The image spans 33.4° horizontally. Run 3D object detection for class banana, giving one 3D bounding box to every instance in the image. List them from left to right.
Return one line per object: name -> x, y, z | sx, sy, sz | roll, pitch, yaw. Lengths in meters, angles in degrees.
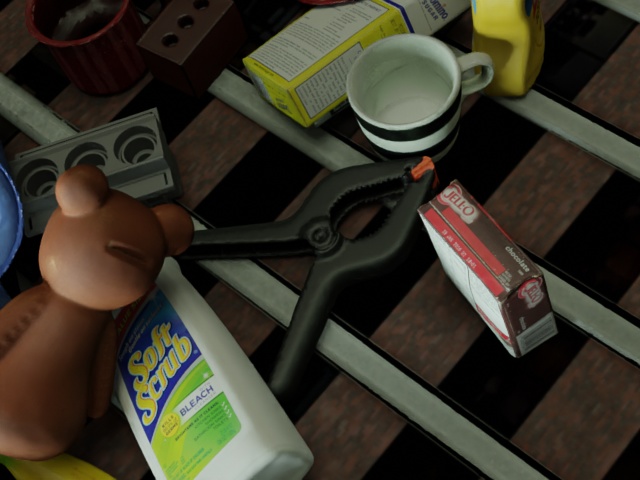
banana -> -0.142, 0.191, 0.713 | 0.198, 0.069, 0.037 | 27, 106, 23

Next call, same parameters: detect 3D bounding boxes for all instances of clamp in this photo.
clamp -> -0.005, 0.001, 0.801 | 0.210, 0.036, 0.165 | -41, 62, -7

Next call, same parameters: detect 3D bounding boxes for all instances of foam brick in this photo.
foam brick -> -0.108, -0.170, 0.910 | 0.053, 0.051, 0.078 | 27, 70, 24

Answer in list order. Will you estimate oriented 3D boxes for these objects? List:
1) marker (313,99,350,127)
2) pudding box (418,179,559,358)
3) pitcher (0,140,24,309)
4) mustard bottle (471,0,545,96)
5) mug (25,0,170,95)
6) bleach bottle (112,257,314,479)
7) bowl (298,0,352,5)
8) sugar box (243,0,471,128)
marker -> 0.041, -0.133, 0.874 | 0.121, 0.020, 0.020 | -34, 60, -6
pudding box -> 0.114, 0.022, 0.718 | 0.039, 0.113, 0.090 | -35, 60, -3
pitcher -> -0.295, -0.049, 0.809 | 0.144, 0.149, 0.243 | 7, 22, -22
mustard bottle -> 0.136, -0.197, 0.788 | 0.058, 0.191, 0.096 | 3, 62, 14
mug -> -0.183, -0.184, 0.918 | 0.117, 0.081, 0.093 | -30, 60, -4
bleach bottle -> -0.110, 0.090, 0.761 | 0.102, 0.068, 0.251 | -45, 55, 7
bowl -> 0.036, -0.265, 0.893 | 0.162, 0.055, 0.162 | -19, 36, 15
sugar box -> 0.030, -0.169, 0.867 | 0.176, 0.048, 0.093 | -35, 36, -10
